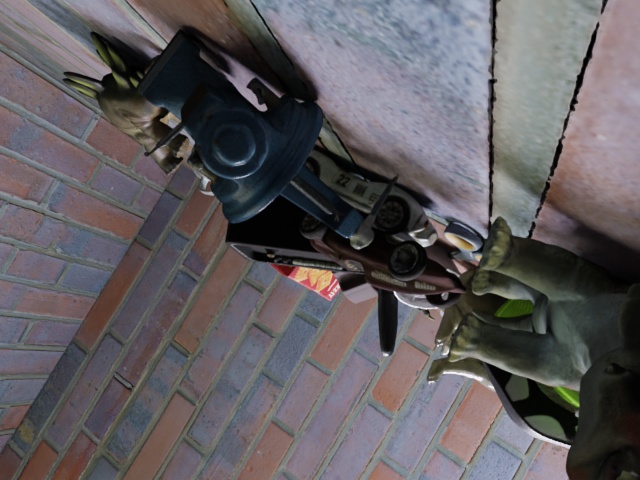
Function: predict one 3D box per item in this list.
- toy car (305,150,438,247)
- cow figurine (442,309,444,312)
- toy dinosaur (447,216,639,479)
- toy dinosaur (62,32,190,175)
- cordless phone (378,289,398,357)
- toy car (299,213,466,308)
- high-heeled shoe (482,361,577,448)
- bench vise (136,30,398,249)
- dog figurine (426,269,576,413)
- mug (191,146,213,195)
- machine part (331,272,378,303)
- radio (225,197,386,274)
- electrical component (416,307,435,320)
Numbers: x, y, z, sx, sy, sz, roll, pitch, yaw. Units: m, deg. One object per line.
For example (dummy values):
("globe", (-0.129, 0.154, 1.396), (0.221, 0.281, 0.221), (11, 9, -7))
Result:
("toy car", (0.041, -0.047, 0.601), (0.202, 0.056, 0.073), (27, 174, 26))
("cow figurine", (0.263, 0.131, 0.809), (0.194, 0.085, 0.127), (59, 161, -21))
("toy dinosaur", (0.211, 0.076, 0.431), (0.192, 0.131, 0.404), (21, -176, 17))
("toy dinosaur", (-0.269, -0.199, 0.798), (0.198, 0.105, 0.471), (39, 166, -16))
("cordless phone", (0.123, 0.098, 0.883), (0.089, 0.184, 0.146), (0, 168, 14))
("toy car", (0.058, 0.020, 0.560), (0.202, 0.053, 0.089), (26, 170, 46))
("high-heeled shoe", (0.284, 0.177, 0.573), (0.249, 0.145, 0.086), (62, -179, 31))
("bench vise", (-0.048, -0.073, 0.482), (0.240, 0.129, 0.224), (37, 178, -26))
("dog figurine", (0.251, 0.138, 0.685), (0.191, 0.121, 0.172), (16, 128, 23))
("mug", (-0.166, -0.129, 0.927), (0.107, 0.109, 0.080), (10, 159, 41))
("machine part", (0.051, 0.028, 0.950), (0.179, 0.056, 0.179), (60, -167, -23))
("radio", (-0.001, -0.002, 0.727), (0.230, 0.073, 0.131), (8, 167, 4))
("electrical component", (0.218, 0.102, 1.020), (0.078, 0.102, 0.045), (54, 179, 22))
